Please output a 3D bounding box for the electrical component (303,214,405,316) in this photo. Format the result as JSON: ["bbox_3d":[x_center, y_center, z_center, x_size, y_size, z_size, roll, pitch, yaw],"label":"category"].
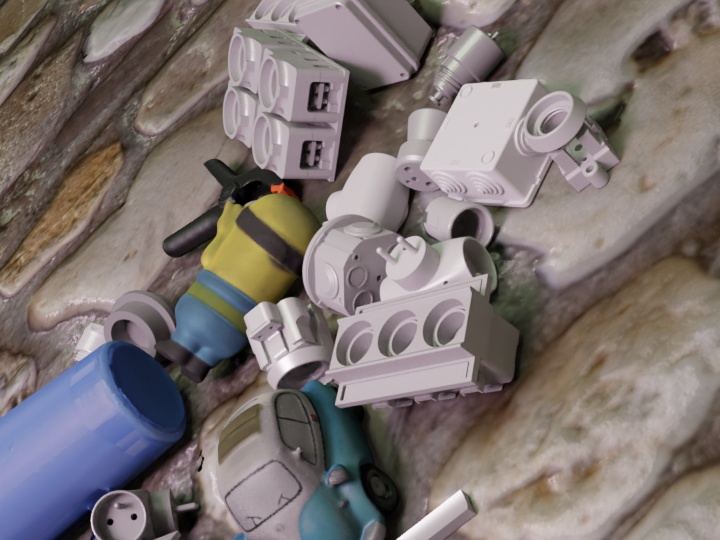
[{"bbox_3d":[0.000,0.000,0.836,0.051,0.080,0.080,23,78,50],"label":"electrical component"}]

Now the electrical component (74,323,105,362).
[{"bbox_3d":[-0.274,0.089,1.110,0.043,0.043,0.062,1,61,50],"label":"electrical component"}]

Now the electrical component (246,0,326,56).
[{"bbox_3d":[-0.064,-0.267,1.171,0.078,0.063,0.121,-56,34,-6],"label":"electrical component"}]

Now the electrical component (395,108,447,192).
[{"bbox_3d":[0.056,-0.099,0.892,0.045,0.045,0.055,-13,51,44],"label":"electrical component"}]

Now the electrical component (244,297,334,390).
[{"bbox_3d":[-0.051,0.063,0.848,0.058,0.078,0.057,-38,55,20],"label":"electrical component"}]

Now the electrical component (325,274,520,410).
[{"bbox_3d":[0.044,0.056,0.744,0.121,0.063,0.078,-16,50,41],"label":"electrical component"}]

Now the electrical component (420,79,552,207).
[{"bbox_3d":[0.104,-0.099,0.832,0.100,0.048,0.099,8,66,52],"label":"electrical component"}]

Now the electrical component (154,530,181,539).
[{"bbox_3d":[-0.195,0.279,0.762,0.105,0.060,0.186,-27,12,33],"label":"electrical component"}]

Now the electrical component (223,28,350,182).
[{"bbox_3d":[-0.081,-0.167,1.057,0.186,0.060,0.105,-135,49,-56],"label":"electrical component"}]

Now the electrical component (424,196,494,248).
[{"bbox_3d":[0.074,-0.035,0.817,0.040,0.040,0.046,-54,28,-2],"label":"electrical component"}]

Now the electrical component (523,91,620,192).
[{"bbox_3d":[0.149,-0.095,0.767,0.048,0.055,0.066,-38,36,21],"label":"electrical component"}]

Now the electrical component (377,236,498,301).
[{"bbox_3d":[0.046,0.002,0.780,0.077,0.079,0.043,-28,41,32],"label":"electrical component"}]

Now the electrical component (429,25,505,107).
[{"bbox_3d":[0.089,-0.174,0.925,0.078,0.040,0.040,-48,34,6],"label":"electrical component"}]

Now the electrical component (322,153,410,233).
[{"bbox_3d":[-0.002,-0.052,0.916,0.079,0.044,0.077,-11,51,45],"label":"electrical component"}]

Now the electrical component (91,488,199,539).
[{"bbox_3d":[-0.170,0.199,0.869,0.079,0.077,0.043,-11,75,-5],"label":"electrical component"}]

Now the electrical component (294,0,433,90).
[{"bbox_3d":[0.003,-0.229,1.013,0.078,0.113,0.057,-5,53,48],"label":"electrical component"}]
